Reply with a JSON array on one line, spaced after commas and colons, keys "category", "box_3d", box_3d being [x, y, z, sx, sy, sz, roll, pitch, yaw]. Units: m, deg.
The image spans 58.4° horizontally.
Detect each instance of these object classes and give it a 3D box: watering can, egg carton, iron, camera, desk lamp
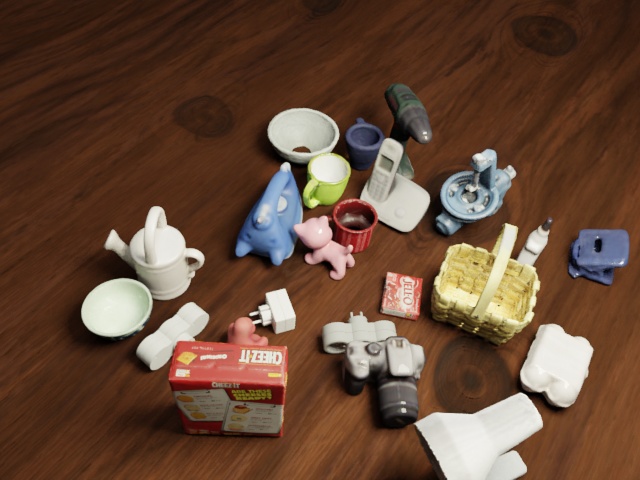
[{"category": "watering can", "box_3d": [-0.306, 0.020, 1.056, 0.173, 0.194, 0.100, -11, 53, -14]}, {"category": "egg carton", "box_3d": [0.432, 0.228, 1.047, 0.107, 0.069, 0.150, 27, 54, 15]}, {"category": "iron", "box_3d": [-0.092, -0.079, 1.190, 0.118, 0.141, 0.258, 13, 52, 5]}, {"category": "camera", "box_3d": [0.115, 0.242, 0.983, 0.143, 0.101, 0.136, 1, 52, -5]}, {"category": "desk lamp", "box_3d": [0.236, 0.314, 0.867, 0.203, 0.213, 0.117, -18, 55, -19]}]

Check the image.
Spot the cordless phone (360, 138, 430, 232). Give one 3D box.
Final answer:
[{"category": "cordless phone", "box_3d": [0.168, -0.118, 1.220, 0.147, 0.185, 0.094, 30, 55, 18]}]

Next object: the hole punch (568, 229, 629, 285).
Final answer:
[{"category": "hole punch", "box_3d": [0.587, 0.027, 1.209, 0.101, 0.091, 0.109, 18, 52, 8]}]

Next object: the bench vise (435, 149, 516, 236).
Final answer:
[{"category": "bench vise", "box_3d": [0.339, -0.129, 1.224, 0.121, 0.220, 0.208, 30, 55, 18]}]

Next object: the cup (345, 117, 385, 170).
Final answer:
[{"category": "cup", "box_3d": [0.098, -0.222, 1.352, 0.092, 0.095, 0.117, -5, 52, -10]}]

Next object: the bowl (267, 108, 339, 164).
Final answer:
[{"category": "bowl", "box_3d": [-0.041, -0.234, 1.360, 0.167, 0.075, 0.167, 3, 52, -3]}]

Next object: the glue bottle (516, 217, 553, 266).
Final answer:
[{"category": "glue bottle", "box_3d": [0.428, 0.015, 1.149, 0.037, 0.173, 0.078, 30, 55, 17]}]

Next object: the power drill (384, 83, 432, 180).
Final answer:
[{"category": "power drill", "box_3d": [0.192, -0.236, 1.301, 0.076, 0.208, 0.229, -6, 53, -10]}]

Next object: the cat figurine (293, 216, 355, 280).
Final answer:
[{"category": "cat figurine", "box_3d": [0.011, 0.004, 1.150, 0.127, 0.118, 0.067, 27, 54, 15]}]

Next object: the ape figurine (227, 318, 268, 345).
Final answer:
[{"category": "ape figurine", "box_3d": [-0.134, 0.171, 1.019, 0.076, 0.092, 0.077, -35, 62, -28]}]
